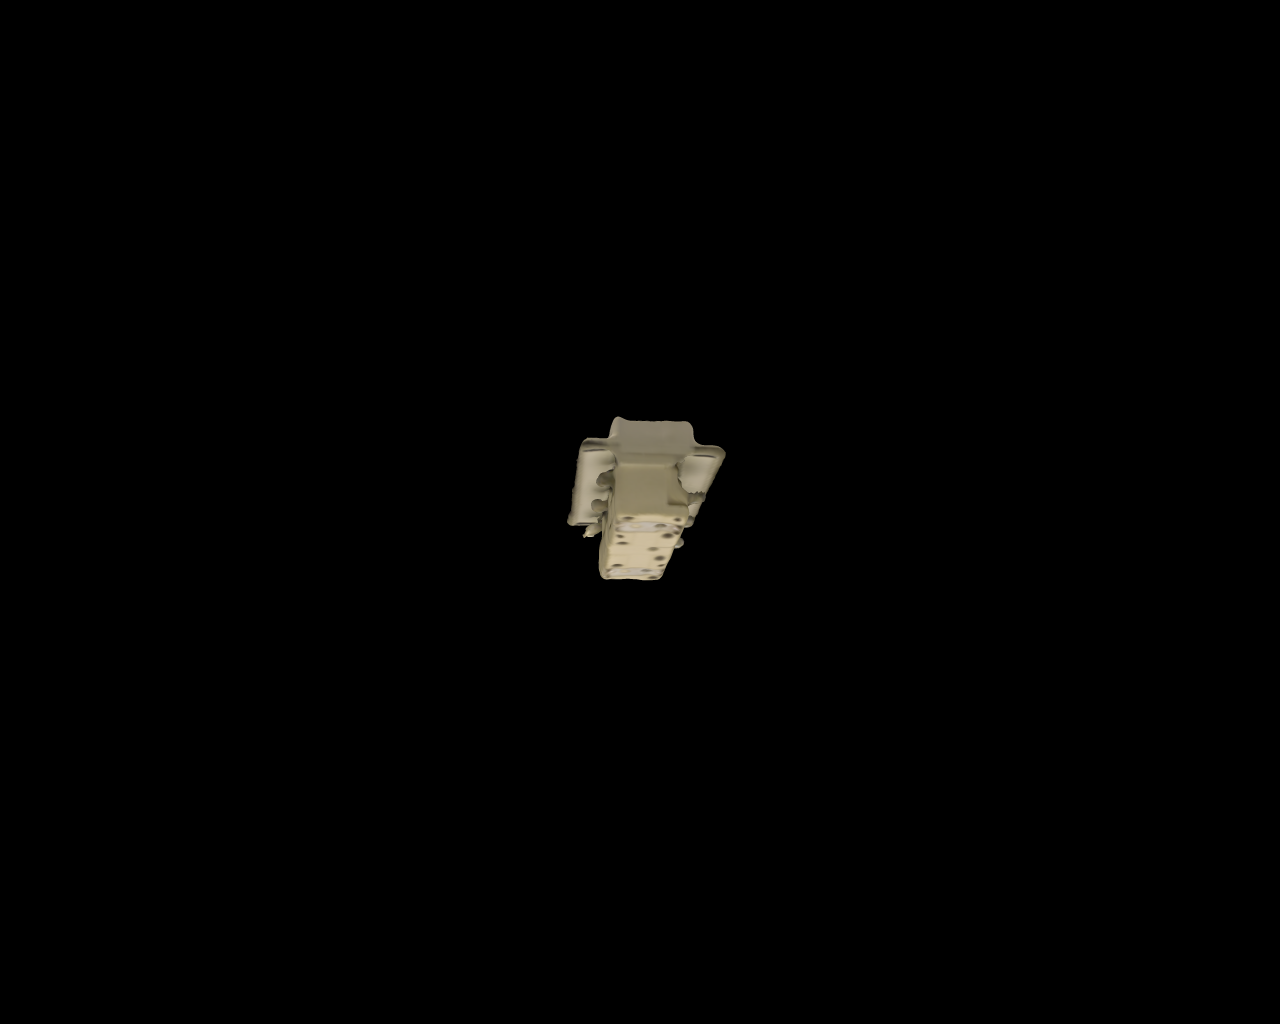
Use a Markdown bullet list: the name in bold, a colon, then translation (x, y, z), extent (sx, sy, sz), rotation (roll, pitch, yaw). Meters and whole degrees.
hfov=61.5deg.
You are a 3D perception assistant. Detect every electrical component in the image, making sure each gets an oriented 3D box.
- **electrical component**: translation (0.001, -0.003, 0.650), extent (0.079, 0.063, 0.121), rotation (3, -22, -7)
